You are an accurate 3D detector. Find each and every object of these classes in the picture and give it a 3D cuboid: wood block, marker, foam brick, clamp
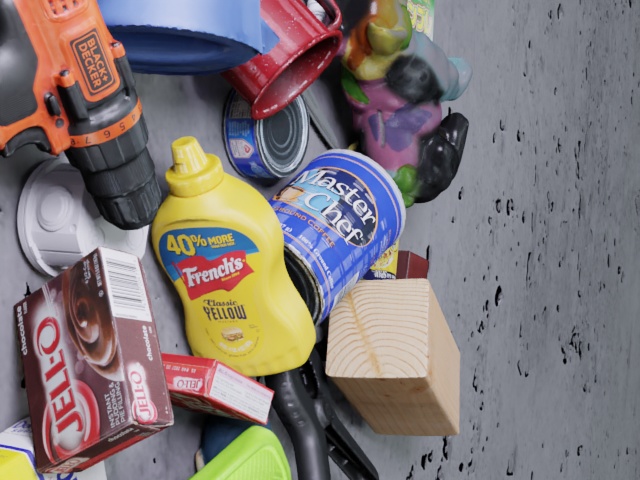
[{"bbox_3d":[0.075,0.117,1.009,0.206,0.090,0.091,58,34,-62],"label":"wood block"},{"bbox_3d":[-0.013,0.067,0.970,0.020,0.020,0.121,-59,140,-39],"label":"marker"},{"bbox_3d":[0.075,0.053,1.089,0.051,0.053,0.078,23,72,-59],"label":"foam brick"},{"bbox_3d":[-0.004,0.153,0.923,0.210,0.036,0.164,71,18,3],"label":"clamp"}]

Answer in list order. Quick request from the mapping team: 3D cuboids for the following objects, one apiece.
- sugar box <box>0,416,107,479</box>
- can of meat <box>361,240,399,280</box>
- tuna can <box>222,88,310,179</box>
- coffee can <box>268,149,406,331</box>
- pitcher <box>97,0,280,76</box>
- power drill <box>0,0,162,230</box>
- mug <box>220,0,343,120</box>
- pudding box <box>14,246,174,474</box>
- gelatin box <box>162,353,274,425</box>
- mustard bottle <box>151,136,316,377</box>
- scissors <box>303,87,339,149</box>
[{"bbox_3d":[-0.197,0.175,0.634,0.175,0.048,0.093,-30,118,-55],"label":"sugar box"},{"bbox_3d":[0.036,0.008,1.014,0.102,0.058,0.084,20,74,-59],"label":"can of meat"},{"bbox_3d":[-0.043,-0.093,0.887,0.086,0.034,0.086,-9,101,-59],"label":"tuna can"},{"bbox_3d":[-0.006,0.001,0.883,0.140,0.103,0.103,-45,130,-44],"label":"coffee can"},{"bbox_3d":[-0.109,-0.233,0.682,0.149,0.145,0.243,12,79,-72],"label":"pitcher"},{"bbox_3d":[-0.179,-0.047,0.573,0.187,0.057,0.184,-38,129,-28],"label":"power drill"},{"bbox_3d":[-0.035,-0.158,0.809,0.117,0.081,0.093,-39,172,-24],"label":"mug"},{"bbox_3d":[-0.138,0.073,0.640,0.039,0.090,0.113,16,52,-48],"label":"pudding box"},{"bbox_3d":[-0.088,0.110,0.790,0.089,0.073,0.030,39,60,-55],"label":"gelatin box"},{"bbox_3d":[-0.071,0.011,0.785,0.058,0.096,0.191,-62,142,-52],"label":"mustard bottle"},{"bbox_3d":[-0.020,-0.163,0.939,0.201,0.016,0.096,38,60,-55],"label":"scissors"}]
